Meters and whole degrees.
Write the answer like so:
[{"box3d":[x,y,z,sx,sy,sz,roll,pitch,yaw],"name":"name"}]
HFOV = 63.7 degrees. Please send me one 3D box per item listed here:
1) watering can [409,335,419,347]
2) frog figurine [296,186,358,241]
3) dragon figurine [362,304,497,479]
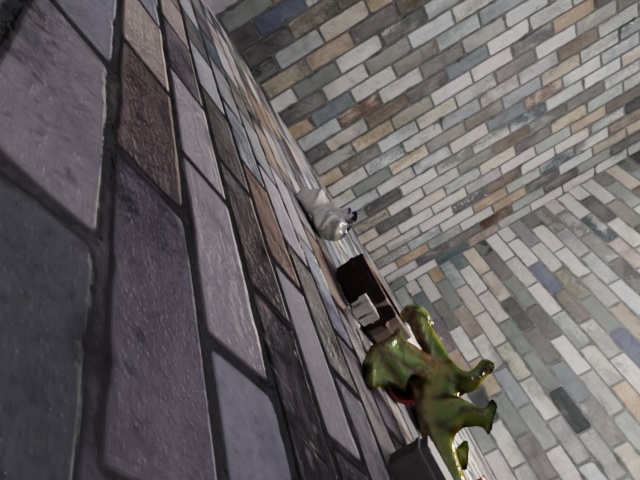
[{"box3d":[0.305,0.347,1.715,0.346,0.103,0.227,12,48,-61],"name":"watering can"},{"box3d":[0.004,-0.069,1.365,0.159,0.120,0.140,21,26,-12],"name":"frog figurine"},{"box3d":[0.169,0.266,0.863,0.242,0.120,0.420,30,40,-7],"name":"dragon figurine"}]
